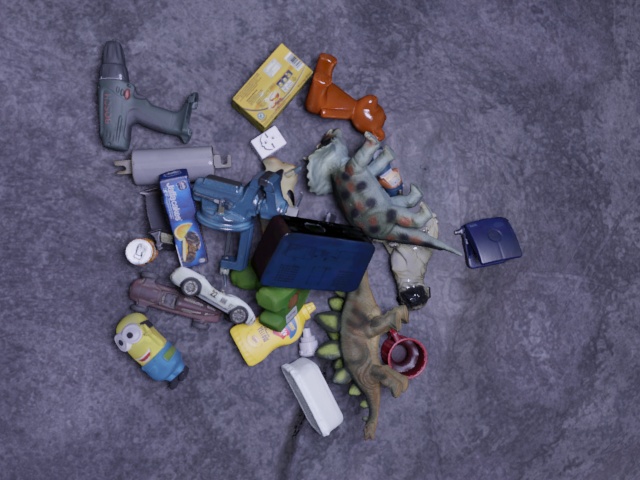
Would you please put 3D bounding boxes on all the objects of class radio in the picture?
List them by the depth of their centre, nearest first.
[{"bbox_3d":[-0.010,0.030,1.077,0.229,0.073,0.131,7,121,-32],"label":"radio"}]

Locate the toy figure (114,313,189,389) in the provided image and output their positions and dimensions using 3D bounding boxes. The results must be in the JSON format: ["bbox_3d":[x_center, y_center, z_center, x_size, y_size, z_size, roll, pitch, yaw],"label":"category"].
[{"bbox_3d":[-0.358,0.234,1.142,0.082,0.089,0.180,-46,106,-9],"label":"toy figure"}]

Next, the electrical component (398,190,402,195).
[{"bbox_3d":[0.147,-0.081,1.238,0.102,0.078,0.045,3,62,-5],"label":"electrical component"}]

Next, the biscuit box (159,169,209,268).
[{"bbox_3d":[-0.285,-0.044,1.129,0.059,0.063,0.202,-13,114,-8],"label":"biscuit box"}]

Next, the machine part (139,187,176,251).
[{"bbox_3d":[-0.345,-0.043,1.152,0.039,0.084,0.139,-18,84,16],"label":"machine part"}]

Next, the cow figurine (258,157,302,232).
[{"bbox_3d":[-0.089,-0.089,1.188,0.127,0.085,0.194,-15,90,-4],"label":"cow figurine"}]

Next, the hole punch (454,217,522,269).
[{"bbox_3d":[0.405,0.005,1.276,0.142,0.092,0.115,-11,88,-6],"label":"hole punch"}]

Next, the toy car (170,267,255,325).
[{"bbox_3d":[-0.222,0.120,1.127,0.201,0.073,0.056,33,76,-15],"label":"toy car"}]

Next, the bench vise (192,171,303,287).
[{"bbox_3d":[-0.158,-0.030,1.101,0.224,0.129,0.240,10,113,-6],"label":"bench vise"}]

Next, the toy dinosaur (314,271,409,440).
[{"bbox_3d":[0.089,0.187,1.174,0.199,0.105,0.471,-4,74,21],"label":"toy dinosaur"}]

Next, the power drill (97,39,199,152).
[{"bbox_3d":[-0.367,-0.296,1.141,0.207,0.086,0.232,9,90,-14],"label":"power drill"}]

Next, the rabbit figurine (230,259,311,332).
[{"bbox_3d":[-0.113,0.084,1.160,0.170,0.121,0.159,28,61,26],"label":"rabbit figurine"}]

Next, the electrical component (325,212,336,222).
[{"bbox_3d":[-0.002,-0.004,1.201,0.074,0.048,0.119,25,73,-53],"label":"electrical component"}]

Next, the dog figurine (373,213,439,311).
[{"bbox_3d":[0.232,0.050,1.249,0.172,0.121,0.190,-29,109,-6],"label":"dog figurine"}]

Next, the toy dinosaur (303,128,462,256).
[{"bbox_3d":[0.110,-0.085,1.149,0.192,0.131,0.405,-37,79,24],"label":"toy dinosaur"}]

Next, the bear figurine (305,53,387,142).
[{"bbox_3d":[0.069,-0.308,1.194,0.196,0.131,0.120,18,50,-3],"label":"bear figurine"}]

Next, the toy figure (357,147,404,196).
[{"bbox_3d":[0.146,-0.160,1.244,0.064,0.058,0.154,-36,98,9],"label":"toy figure"}]

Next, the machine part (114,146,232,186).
[{"bbox_3d":[-0.312,-0.159,1.152,0.243,0.079,0.079,-5,91,-12],"label":"machine part"}]

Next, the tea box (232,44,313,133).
[{"bbox_3d":[-0.106,-0.334,1.193,0.098,0.068,0.169,42,84,-7],"label":"tea box"}]

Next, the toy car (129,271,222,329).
[{"bbox_3d":[-0.312,0.133,1.165,0.202,0.053,0.089,19,83,-8],"label":"toy car"}]
